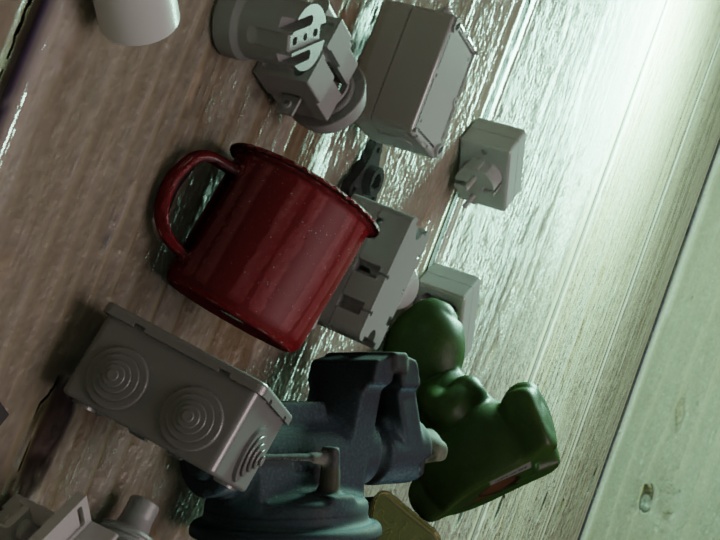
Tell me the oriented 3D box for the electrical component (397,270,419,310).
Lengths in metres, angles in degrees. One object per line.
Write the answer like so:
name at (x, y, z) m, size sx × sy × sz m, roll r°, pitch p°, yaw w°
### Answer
electrical component at (0.013, 0.014, 0.797) m, size 0.055 × 0.045 × 0.045 m, roll -26°, pitch 131°, yaw -60°

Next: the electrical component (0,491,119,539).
electrical component at (-0.166, 0.159, 0.468) m, size 0.121 × 0.063 × 0.078 m, roll -47°, pitch 148°, yaw -45°

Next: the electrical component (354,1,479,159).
electrical component at (0.033, -0.131, 0.705) m, size 0.096 × 0.061 × 0.062 m, roll -69°, pitch 158°, yaw -4°

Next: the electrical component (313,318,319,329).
electrical component at (-0.032, -0.008, 0.675) m, size 0.079 × 0.043 × 0.077 m, roll -17°, pitch 122°, yaw -64°

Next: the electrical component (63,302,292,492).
electrical component at (-0.088, 0.066, 0.529) m, size 0.048 × 0.100 × 0.099 m, roll -61°, pitch 168°, yaw -13°

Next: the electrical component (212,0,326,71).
electrical component at (-0.046, -0.123, 0.547) m, size 0.040 × 0.046 × 0.040 m, roll -49°, pitch 149°, yaw -43°

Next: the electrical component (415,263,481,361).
electrical component at (0.085, 0.033, 0.979) m, size 0.075 × 0.047 × 0.083 m, roll -45°, pitch 147°, yaw -47°

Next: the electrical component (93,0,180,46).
electrical component at (-0.095, -0.125, 0.439) m, size 0.044 × 0.044 × 0.065 m, roll -55°, pitch 158°, yaw -34°

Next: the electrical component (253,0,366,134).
electrical component at (-0.025, -0.109, 0.610) m, size 0.066 × 0.048 × 0.055 m, roll -63°, pitch 149°, yaw -18°

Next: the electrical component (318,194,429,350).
electrical component at (0.000, 0.000, 0.735) m, size 0.089 × 0.056 × 0.050 m, roll -65°, pitch 160°, yaw -6°

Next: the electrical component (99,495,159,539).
electrical component at (-0.129, 0.152, 0.578) m, size 0.048 × 0.048 × 0.062 m, roll 77°, pitch 32°, yaw -53°

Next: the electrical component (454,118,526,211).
electrical component at (0.107, -0.082, 0.937) m, size 0.076 × 0.047 × 0.065 m, roll -50°, pitch 150°, yaw -42°
